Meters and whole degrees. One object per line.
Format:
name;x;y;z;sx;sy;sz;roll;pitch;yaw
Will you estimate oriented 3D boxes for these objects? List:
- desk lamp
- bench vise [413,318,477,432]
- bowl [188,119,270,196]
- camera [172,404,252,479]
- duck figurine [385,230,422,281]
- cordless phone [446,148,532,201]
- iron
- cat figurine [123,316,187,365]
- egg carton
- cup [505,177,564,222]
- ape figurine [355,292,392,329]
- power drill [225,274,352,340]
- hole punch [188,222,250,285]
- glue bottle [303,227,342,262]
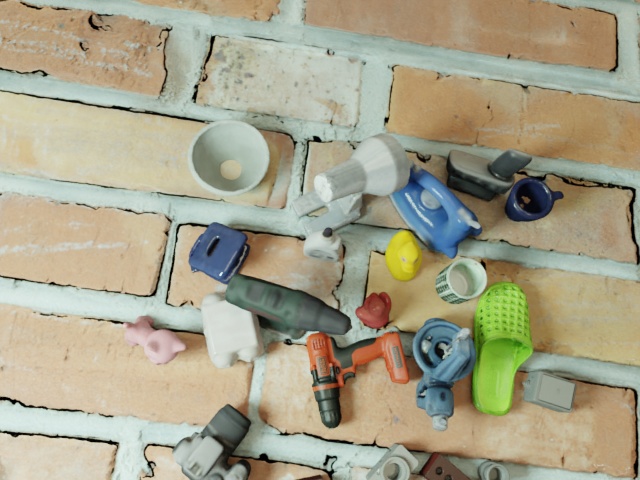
desk lamp;0.058;-0.103;1.129;0.203;0.213;0.118;-28;79;-11
bench vise;0.244;0.239;1.053;0.121;0.219;0.207;-11;76;-8
bowl;-0.187;-0.162;1.193;0.167;0.074;0.167;1;75;-5
camera;-0.176;0.381;1.039;0.143;0.101;0.137;37;75;5
duck figurine;0.178;0.027;1.172;0.077;0.086;0.104;4;75;-4
cordless phone;0.347;-0.162;1.185;0.147;0.185;0.094;15;74;-1
iron;0.225;-0.091;1.178;0.119;0.141;0.258;-41;82;-13
cat figurine;-0.311;0.189;1.068;0.128;0.117;0.067;31;75;3
egg carton;-0.172;0.169;1.111;0.107;0.069;0.150;-14;77;-8
cup;0.446;-0.078;1.219;0.118;0.095;0.091;-9;76;-7
ape figurine;0.110;0.136;1.134;0.078;0.092;0.076;-12;77;-8
power drill;-0.059;0.131;1.059;0.229;0.208;0.076;19;74;0
hole punch;-0.203;0.024;1.135;0.101;0.091;0.109;27;75;2
glue bottle;0.010;0.004;1.117;0.078;0.173;0.037;14;75;-1
